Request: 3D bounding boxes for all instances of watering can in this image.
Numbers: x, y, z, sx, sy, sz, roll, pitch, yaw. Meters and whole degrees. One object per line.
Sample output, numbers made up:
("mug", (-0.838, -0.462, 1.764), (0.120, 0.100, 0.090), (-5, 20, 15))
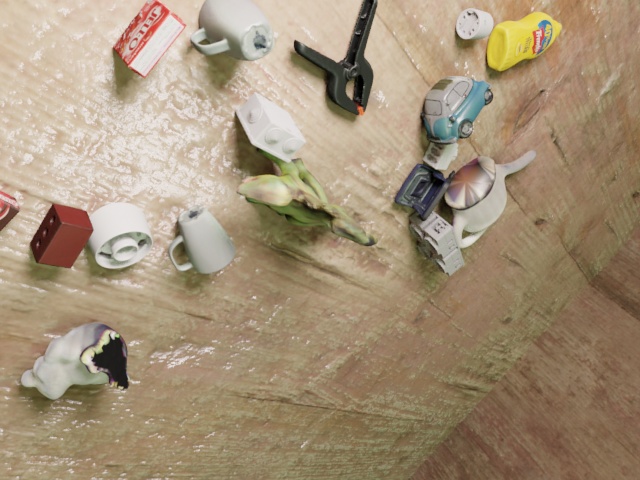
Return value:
("watering can", (0.432, -0.138, 1.317), (0.349, 0.105, 0.221), (-54, 141, -5))

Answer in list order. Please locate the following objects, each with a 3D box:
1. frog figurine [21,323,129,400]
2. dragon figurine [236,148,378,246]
("frog figurine", (-0.426, 0.213, 0.902), (0.159, 0.125, 0.135), (-12, 154, 18))
("dragon figurine", (0.003, -0.046, 0.917), (0.407, 0.246, 0.121), (21, 105, -46))
